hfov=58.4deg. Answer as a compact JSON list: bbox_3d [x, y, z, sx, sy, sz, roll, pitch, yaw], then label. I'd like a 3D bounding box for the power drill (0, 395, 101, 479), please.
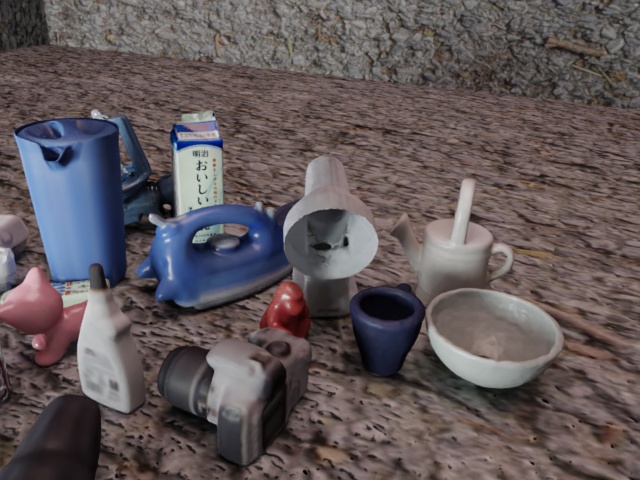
[{"bbox_3d":[-0.160,0.235,0.315,0.075,0.208,0.229,1,26,-4],"label":"power drill"}]

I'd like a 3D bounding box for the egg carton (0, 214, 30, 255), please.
[{"bbox_3d":[-0.532,0.009,0.893,0.107,0.069,0.150,4,26,3],"label":"egg carton"}]

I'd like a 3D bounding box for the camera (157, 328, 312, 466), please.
[{"bbox_3d":[-0.096,0.146,0.626,0.136,0.101,0.143,14,28,21],"label":"camera"}]

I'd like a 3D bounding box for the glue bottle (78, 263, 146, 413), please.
[{"bbox_3d":[-0.230,0.103,0.617,0.078,0.173,0.037,15,29,24],"label":"glue bottle"}]

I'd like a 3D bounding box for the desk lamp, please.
[{"bbox_3d":[0.007,0.003,0.800,0.118,0.214,0.203,1,26,-4],"label":"desk lamp"}]

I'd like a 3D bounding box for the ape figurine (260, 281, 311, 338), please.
[{"bbox_3d":[-0.041,0.097,0.741,0.075,0.092,0.078,23,32,34],"label":"ape figurine"}]

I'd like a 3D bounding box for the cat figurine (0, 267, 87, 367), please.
[{"bbox_3d":[-0.323,0.087,0.701,0.128,0.118,0.067,-12,30,-27],"label":"cat figurine"}]

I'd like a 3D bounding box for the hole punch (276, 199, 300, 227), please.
[{"bbox_3d":[-0.039,-0.035,1.012,0.101,0.091,0.108,4,26,3],"label":"hole punch"}]

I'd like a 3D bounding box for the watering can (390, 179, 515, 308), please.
[{"bbox_3d":[0.192,0.005,0.838,0.173,0.194,0.101,0,26,-5],"label":"watering can"}]

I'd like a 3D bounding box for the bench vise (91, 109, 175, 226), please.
[{"bbox_3d":[-0.325,-0.128,1.023,0.208,0.220,0.121,-14,31,-30],"label":"bench vise"}]

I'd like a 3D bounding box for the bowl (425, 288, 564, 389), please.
[{"bbox_3d":[0.211,0.132,0.716,0.167,0.075,0.167,2,26,-1],"label":"bowl"}]

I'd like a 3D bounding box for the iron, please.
[{"bbox_3d":[-0.139,0.004,0.864,0.259,0.141,0.118,-15,31,-32],"label":"iron"}]

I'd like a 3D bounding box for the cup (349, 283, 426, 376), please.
[{"bbox_3d":[0.085,0.113,0.719,0.091,0.095,0.118,14,28,22],"label":"cup"}]
